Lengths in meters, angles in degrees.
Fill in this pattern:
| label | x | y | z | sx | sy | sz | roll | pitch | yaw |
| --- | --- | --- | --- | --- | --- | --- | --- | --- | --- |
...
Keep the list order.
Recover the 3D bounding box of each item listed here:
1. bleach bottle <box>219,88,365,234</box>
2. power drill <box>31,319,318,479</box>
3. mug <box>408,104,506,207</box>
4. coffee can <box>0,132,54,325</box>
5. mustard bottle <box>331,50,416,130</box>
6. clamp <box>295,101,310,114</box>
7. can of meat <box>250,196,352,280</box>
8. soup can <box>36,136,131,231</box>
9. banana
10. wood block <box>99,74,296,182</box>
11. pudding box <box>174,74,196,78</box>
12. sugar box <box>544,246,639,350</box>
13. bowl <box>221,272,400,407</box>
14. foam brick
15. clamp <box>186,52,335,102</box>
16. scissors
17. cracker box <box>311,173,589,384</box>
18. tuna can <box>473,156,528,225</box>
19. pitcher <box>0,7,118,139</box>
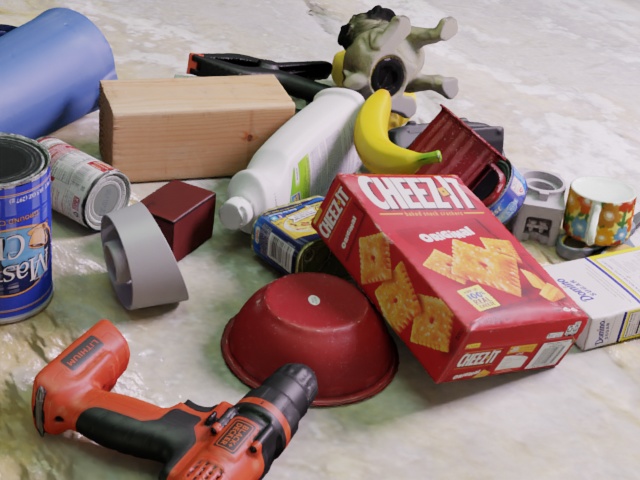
| label | x | y | z | sx | sy | sz | roll | pitch | yaw |
| --- | --- | --- | --- | --- | --- | --- | --- | --- | --- |
| bleach bottle | -0.030 | -0.080 | 1.152 | 0.068 | 0.102 | 0.250 | 8 | 28 | 28 |
| power drill | -0.113 | 0.128 | 0.833 | 0.188 | 0.057 | 0.184 | 19 | 33 | 19 |
| mug | 0.145 | -0.078 | 1.138 | 0.117 | 0.081 | 0.093 | 45 | 10 | 26 |
| coffee can | -0.289 | -0.011 | 0.943 | 0.102 | 0.140 | 0.103 | 6 | 31 | -4 |
| mustard bottle | 0.075 | -0.191 | 1.401 | 0.096 | 0.058 | 0.191 | 7 | 30 | -14 |
| clamp | 0.003 | -0.144 | 1.326 | 0.120 | 0.039 | 0.172 | -21 | 39 | -38 |
| can of meat | -0.007 | 0.001 | 1.067 | 0.101 | 0.057 | 0.084 | -17 | 37 | -35 |
| soup can | -0.254 | -0.059 | 1.102 | 0.102 | 0.068 | 0.068 | 26 | 36 | 27 |
| banana | 0.070 | -0.107 | 1.142 | 0.069 | 0.037 | 0.198 | -20 | 32 | -4 |
| wood block | -0.143 | -0.129 | 1.220 | 0.205 | 0.091 | 0.090 | -5 | 34 | -20 |
| pudding box | -0.141 | -0.168 | 1.336 | 0.090 | 0.039 | 0.113 | 4 | 33 | -10 |
| sugar box | 0.306 | 0.053 | 1.061 | 0.176 | 0.048 | 0.093 | -12 | 35 | -22 |
| bowl | -0.006 | 0.076 | 0.946 | 0.162 | 0.055 | 0.162 | 5 | 30 | -3 |
| foam brick | -0.148 | -0.019 | 1.075 | 0.053 | 0.051 | 0.078 | 20 | 33 | 22 |
| clamp | -0.064 | -0.213 | 1.366 | 0.210 | 0.036 | 0.164 | 9 | 22 | -7 |
| scissors | 0.350 | -0.002 | 1.188 | 0.201 | 0.016 | 0.096 | -14 | 37 | -31 |
| cracker box | 0.117 | 0.026 | 0.973 | 0.163 | 0.072 | 0.214 | -1 | 41 | -39 |
| tuna can | 0.183 | -0.049 | 1.165 | 0.033 | 0.086 | 0.086 | 41 | 17 | -29 |
| pitcher | -0.361 | -0.169 | 1.209 | 0.149 | 0.145 | 0.242 | -12 | 20 | 36 |
